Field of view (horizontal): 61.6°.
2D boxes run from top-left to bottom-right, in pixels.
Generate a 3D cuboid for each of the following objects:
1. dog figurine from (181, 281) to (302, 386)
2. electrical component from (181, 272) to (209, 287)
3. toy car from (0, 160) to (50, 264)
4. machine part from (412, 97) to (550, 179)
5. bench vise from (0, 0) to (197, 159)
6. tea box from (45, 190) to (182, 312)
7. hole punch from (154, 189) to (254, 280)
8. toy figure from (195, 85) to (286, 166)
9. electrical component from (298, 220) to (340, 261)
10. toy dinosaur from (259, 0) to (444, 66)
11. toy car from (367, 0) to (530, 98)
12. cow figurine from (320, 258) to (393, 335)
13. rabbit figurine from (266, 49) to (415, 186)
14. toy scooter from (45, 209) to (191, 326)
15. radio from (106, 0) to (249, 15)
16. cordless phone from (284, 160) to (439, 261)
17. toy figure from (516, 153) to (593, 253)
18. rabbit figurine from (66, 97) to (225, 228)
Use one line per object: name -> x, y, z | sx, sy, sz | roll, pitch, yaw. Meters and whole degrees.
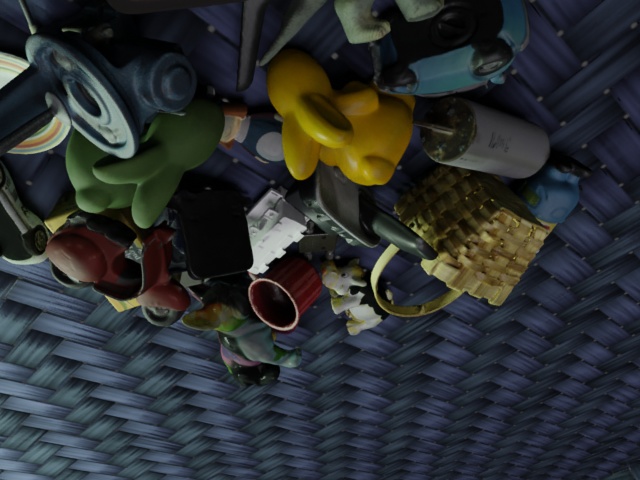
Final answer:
dog figurine -> -0.148, 0.152, 0.905 | 0.219, 0.108, 0.191 | 31, 127, -31
electrical component -> -0.209, 0.042, 0.816 | 0.102, 0.045, 0.078 | -18, 109, 6
toy car -> -0.411, -0.041, 0.677 | 0.074, 0.056, 0.201 | -4, 137, 3
machine part -> 0.203, -0.120, 0.650 | 0.243, 0.079, 0.079 | 3, 140, -42
bench vise -> -0.235, -0.128, 0.468 | 0.224, 0.240, 0.128 | 28, 150, 20
tea box -> -0.268, 0.007, 0.722 | 0.098, 0.068, 0.169 | -19, 124, 11
hole punch -> -0.159, -0.007, 0.707 | 0.092, 0.115, 0.142 | -8, 179, 42
toy figure -> -0.084, -0.132, 0.637 | 0.154, 0.058, 0.064 | 16, 94, -23
electrical component -> -0.002, -0.002, 0.818 | 0.063, 0.021, 0.093 | -4, 137, -6
toy dinosaur -> 0.102, -0.288, 0.442 | 0.405, 0.131, 0.192 | -14, 108, 13
toy car -> 0.139, -0.198, 0.572 | 0.162, 0.109, 0.102 | -17, 159, 21
cow figurine -> 0.064, 0.086, 0.892 | 0.098, 0.068, 0.167 | -19, 137, 12
rabbit figurine -> 0.008, -0.134, 0.599 | 0.173, 0.162, 0.122 | 37, 135, -19
toy scooter -> -0.226, 0.016, 0.622 | 0.184, 0.075, 0.135 | 28, 127, -2
radio -> -0.129, -0.298, 0.402 | 0.131, 0.073, 0.229 | -9, 127, 1
cordless phone -> 0.054, -0.033, 0.670 | 0.146, 0.184, 0.088 | 38, 88, -40
toy figure -> 0.315, -0.044, 0.788 | 0.082, 0.089, 0.180 | 27, 123, 5
rabbit figurine -> -0.185, -0.099, 0.567 | 0.170, 0.159, 0.121 | -15, 130, 25
